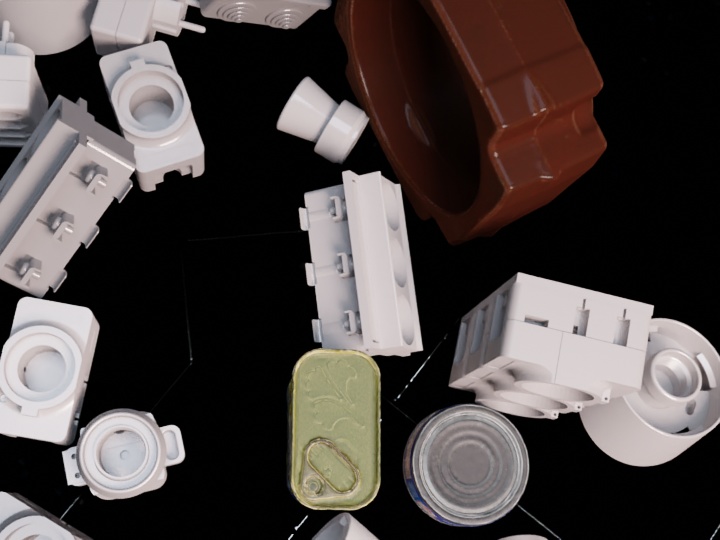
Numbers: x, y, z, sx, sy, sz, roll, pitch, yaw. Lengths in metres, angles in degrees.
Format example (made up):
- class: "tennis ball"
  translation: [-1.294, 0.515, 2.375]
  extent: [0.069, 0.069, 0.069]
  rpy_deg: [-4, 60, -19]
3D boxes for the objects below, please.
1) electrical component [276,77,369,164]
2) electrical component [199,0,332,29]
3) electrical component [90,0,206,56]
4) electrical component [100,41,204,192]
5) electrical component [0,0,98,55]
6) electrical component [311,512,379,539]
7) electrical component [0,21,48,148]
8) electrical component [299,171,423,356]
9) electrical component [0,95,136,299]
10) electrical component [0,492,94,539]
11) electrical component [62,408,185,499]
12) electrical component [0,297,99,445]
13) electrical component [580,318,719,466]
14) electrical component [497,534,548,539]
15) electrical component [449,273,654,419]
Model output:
- class: "electrical component"
  translation: [-0.027, -0.109, 0.790]
  extent: [0.055, 0.045, 0.045]
  rpy_deg: [32, 76, -1]
- class: "electrical component"
  translation: [-0.076, -0.229, 0.792]
  extent: [0.100, 0.048, 0.099]
  rpy_deg: [-1, 77, -36]
- class: "electrical component"
  translation: [-0.148, -0.195, 0.791]
  extent: [0.076, 0.047, 0.083]
  rpy_deg: [15, 76, -5]
- class: "electrical component"
  translation: [-0.148, -0.110, 0.768]
  extent: [0.050, 0.055, 0.089]
  rpy_deg: [-19, 81, -11]
- class: "electrical component"
  translation: [-0.235, -0.216, 0.787]
  extent: [0.099, 0.064, 0.099]
  rpy_deg: [5, 64, -10]
- class: "electrical component"
  translation: [-0.015, 0.218, 0.691]
  extent: [0.060, 0.108, 0.108]
  rpy_deg: [36, 75, -6]
- class: "electrical component"
  translation: [-0.246, -0.134, 0.745]
  extent: [0.047, 0.083, 0.075]
  rpy_deg: [1, 78, -8]
- class: "electrical component"
  translation: [0.000, 0.000, 0.757]
  extent: [0.063, 0.079, 0.121]
  rpy_deg: [-11, 78, 20]
- class: "electrical component"
  translation: [-0.206, -0.045, 0.717]
  extent: [0.063, 0.078, 0.121]
  rpy_deg: [31, 108, -27]
- class: "electrical component"
  translation: [-0.206, 0.186, 0.695]
  extent: [0.089, 0.055, 0.050]
  rpy_deg: [32, 76, 0]
- class: "electrical component"
  translation: [-0.157, 0.123, 0.715]
  extent: [0.078, 0.057, 0.058]
  rpy_deg: [-12, 80, -10]
- class: "electrical component"
  translation: [-0.210, 0.068, 0.720]
  extent: [0.050, 0.055, 0.089]
  rpy_deg: [11, 77, -6]
- class: "electrical component"
  translation: [0.215, 0.087, 0.784]
  extent: [0.099, 0.064, 0.099]
  rpy_deg: [6, 65, -13]
- class: "electrical component"
  translation: [0.106, 0.213, 0.711]
  extent: [0.043, 0.079, 0.077]
  rpy_deg: [-14, 54, 16]
- class: "electrical component"
  translation: [0.121, 0.058, 0.720]
  extent: [0.089, 0.150, 0.061]
  rpy_deg: [14, 75, -5]
